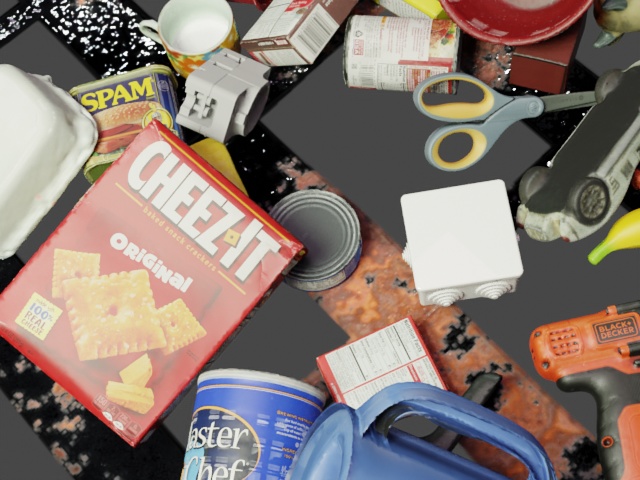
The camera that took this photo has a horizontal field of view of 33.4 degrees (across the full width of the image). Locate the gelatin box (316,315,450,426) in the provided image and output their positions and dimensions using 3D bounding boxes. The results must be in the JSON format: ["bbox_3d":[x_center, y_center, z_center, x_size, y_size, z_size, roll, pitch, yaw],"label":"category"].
[{"bbox_3d":[0.052,0.114,0.875,0.089,0.030,0.073,-24,65,-3],"label":"gelatin box"}]

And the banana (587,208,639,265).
[{"bbox_3d":[0.327,0.011,0.882,0.198,0.037,0.069,15,94,16],"label":"banana"}]

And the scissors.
[{"bbox_3d":[0.177,-0.101,0.951,0.201,0.016,0.096,7,105,-12],"label":"scissors"}]

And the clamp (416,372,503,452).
[{"bbox_3d":[0.097,0.192,0.832,0.171,0.039,0.120,-31,62,-2],"label":"clamp"}]

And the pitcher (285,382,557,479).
[{"bbox_3d":[0.099,0.204,0.730,0.242,0.149,0.145,22,63,-13],"label":"pitcher"}]

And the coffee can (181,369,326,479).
[{"bbox_3d":[-0.056,0.181,0.820,0.103,0.103,0.140,5,68,9],"label":"coffee can"}]

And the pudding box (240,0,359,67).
[{"bbox_3d":[-0.012,-0.214,0.995,0.113,0.039,0.090,-53,29,-16],"label":"pudding box"}]

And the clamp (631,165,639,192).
[{"bbox_3d":[0.372,-0.081,0.909,0.210,0.036,0.164,-5,74,8],"label":"clamp"}]

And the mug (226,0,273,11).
[{"bbox_3d":[-0.082,-0.278,1.036,0.082,0.093,0.117,10,38,17],"label":"mug"}]

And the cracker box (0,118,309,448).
[{"bbox_3d":[-0.139,0.035,0.869,0.164,0.072,0.213,40,89,3],"label":"cracker box"}]

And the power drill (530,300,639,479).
[{"bbox_3d":[0.271,0.134,0.824,0.184,0.057,0.187,-13,63,6],"label":"power drill"}]

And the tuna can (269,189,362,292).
[{"bbox_3d":[-0.006,0.001,0.928,0.086,0.034,0.086,-3,67,6],"label":"tuna can"}]

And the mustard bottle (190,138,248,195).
[{"bbox_3d":[-0.156,-0.013,0.941,0.191,0.058,0.096,-24,68,-3],"label":"mustard bottle"}]

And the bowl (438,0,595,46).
[{"bbox_3d":[0.178,-0.247,0.921,0.162,0.055,0.162,2,95,28],"label":"bowl"}]

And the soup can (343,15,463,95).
[{"bbox_3d":[0.076,-0.169,0.972,0.102,0.068,0.068,5,68,10],"label":"soup can"}]

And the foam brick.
[{"bbox_3d":[0.208,-0.181,0.968,0.051,0.053,0.078,16,69,14],"label":"foam brick"}]

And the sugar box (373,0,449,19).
[{"bbox_3d":[0.070,-0.278,1.032,0.176,0.048,0.093,36,76,18],"label":"sugar box"}]

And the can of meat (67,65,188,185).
[{"bbox_3d":[-0.175,-0.103,0.984,0.102,0.057,0.084,-15,68,1],"label":"can of meat"}]
